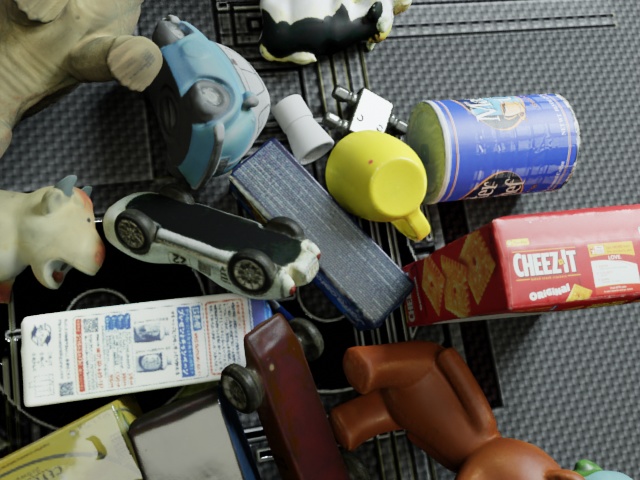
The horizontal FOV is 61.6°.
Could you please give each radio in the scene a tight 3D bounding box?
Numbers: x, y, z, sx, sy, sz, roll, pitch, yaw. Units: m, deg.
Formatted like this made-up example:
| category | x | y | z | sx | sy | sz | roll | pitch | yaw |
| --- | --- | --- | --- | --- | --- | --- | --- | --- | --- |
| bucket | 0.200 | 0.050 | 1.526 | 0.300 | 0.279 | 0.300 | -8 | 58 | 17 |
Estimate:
| category | x | y | z | sx | sy | sz | roll | pitch | yaw |
| --- | --- | --- | --- | --- | --- | --- | --- | --- | --- |
| radio | -0.076 | 0.236 | 0.437 | 0.073 | 0.131 | 0.229 | -18 | 84 | -10 |

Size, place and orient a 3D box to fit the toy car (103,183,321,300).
| category | x | y | z | sx | sy | sz | roll | pitch | yaw |
| --- | --- | --- | --- | --- | --- | --- | --- | --- | --- |
| toy car | -0.097 | 0.001 | 0.478 | 0.202 | 0.056 | 0.073 | 18 | 35 | 15 |

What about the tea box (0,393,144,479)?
| category | x | y | z | sx | sy | sz | roll | pitch | yaw |
| --- | --- | --- | --- | --- | --- | --- | --- | --- | --- |
| tea box | -0.226 | 0.197 | 0.438 | 0.170 | 0.098 | 0.068 | -27 | 85 | -11 |

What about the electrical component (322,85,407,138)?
| category | x | y | z | sx | sy | sz | roll | pitch | yaw |
| --- | --- | --- | --- | --- | --- | --- | --- | --- | --- |
| electrical component | 0.050 | -0.124 | 0.570 | 0.094 | 0.021 | 0.063 | 24 | 68 | -16 |

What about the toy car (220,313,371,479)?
| category | x | y | z | sx | sy | sz | roll | pitch | yaw |
| --- | --- | --- | --- | --- | --- | --- | --- | --- | --- |
| toy car | -0.019 | 0.157 | 0.440 | 0.089 | 0.053 | 0.202 | -32 | 108 | -40 |

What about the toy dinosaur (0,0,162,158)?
| category | x | y | z | sx | sy | sz | roll | pitch | yaw |
| --- | --- | --- | --- | --- | --- | --- | --- | --- | --- |
| toy dinosaur | -0.217 | -0.179 | 0.450 | 0.471 | 0.199 | 0.104 | -37 | 129 | -8 |

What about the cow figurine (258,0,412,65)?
| category | x | y | z | sx | sy | sz | roll | pitch | yaw |
| --- | --- | --- | --- | --- | --- | --- | --- | --- | --- |
| cow figurine | 0.018 | -0.233 | 0.567 | 0.167 | 0.068 | 0.098 | -1 | 86 | -6 |

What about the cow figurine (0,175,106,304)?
| category | x | y | z | sx | sy | sz | roll | pitch | yaw |
| --- | --- | --- | --- | --- | --- | --- | --- | --- | --- |
| cow figurine | -0.286 | -0.011 | 0.474 | 0.195 | 0.085 | 0.127 | 18 | 83 | -4 |

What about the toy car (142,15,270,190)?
| category | x | y | z | sx | sy | sz | roll | pitch | yaw |
| --- | --- | --- | --- | --- | --- | --- | --- | --- | --- |
| toy car | -0.105 | -0.134 | 0.522 | 0.103 | 0.109 | 0.162 | -11 | 65 | -35 |

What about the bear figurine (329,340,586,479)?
| category | x | y | z | sx | sy | sz | roll | pitch | yaw |
| --- | --- | --- | --- | --- | --- | --- | --- | --- | --- |
| bear figurine | 0.109 | 0.180 | 0.452 | 0.132 | 0.120 | 0.196 | -8 | 40 | -26 |

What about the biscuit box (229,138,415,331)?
| category | x | y | z | sx | sy | sz | roll | pitch | yaw |
| --- | --- | --- | --- | --- | --- | --- | --- | --- | --- |
| biscuit box | -0.001 | -0.002 | 0.528 | 0.063 | 0.059 | 0.202 | -43 | 89 | -15 |

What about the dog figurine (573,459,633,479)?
| category | x | y | z | sx | sy | sz | roll | pitch | yaw |
| --- | --- | --- | --- | --- | --- | --- | --- | --- | --- |
| dog figurine | 0.178 | 0.293 | 0.484 | 0.219 | 0.108 | 0.191 | 8 | 80 | -5 |
